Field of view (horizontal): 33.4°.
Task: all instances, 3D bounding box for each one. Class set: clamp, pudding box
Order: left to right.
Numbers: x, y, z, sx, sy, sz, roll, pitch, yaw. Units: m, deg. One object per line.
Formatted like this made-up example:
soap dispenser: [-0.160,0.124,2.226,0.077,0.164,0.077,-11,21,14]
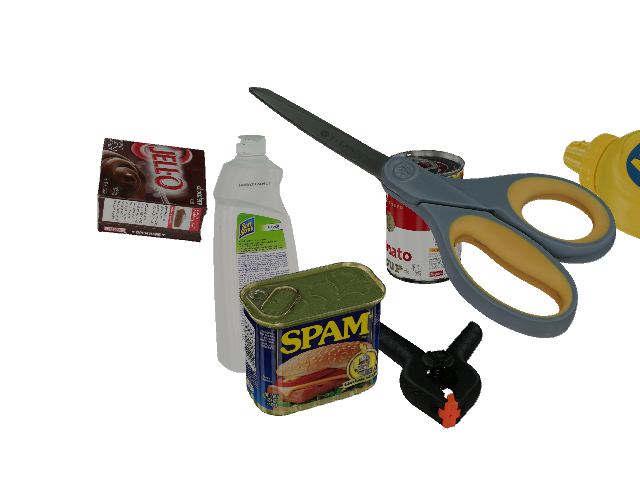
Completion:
pudding box: [-0.144,-0.045,0.917,0.090,0.039,0.113,5,32,-11]
clamp: [0.125,0.126,1.068,0.120,0.039,0.171,-9,29,-9]

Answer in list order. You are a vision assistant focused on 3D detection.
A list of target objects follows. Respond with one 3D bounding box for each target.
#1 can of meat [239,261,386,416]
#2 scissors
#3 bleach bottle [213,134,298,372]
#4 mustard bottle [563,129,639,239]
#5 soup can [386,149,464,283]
can of meat: [-0.006,0.072,0.773,0.102,0.084,0.057,-12,33,-21]
scissors: [0.060,-0.034,0.523,0.096,0.202,0.016,-29,-31,-23]
bleach bottle: [-0.065,0.012,1.154,0.102,0.251,0.068,-7,14,-27]
mustard bottle: [0.236,-0.027,0.666,0.096,0.058,0.192,-31,39,-33]
soup can: [0.091,-0.021,0.938,0.068,0.102,0.068,-1,23,0]
